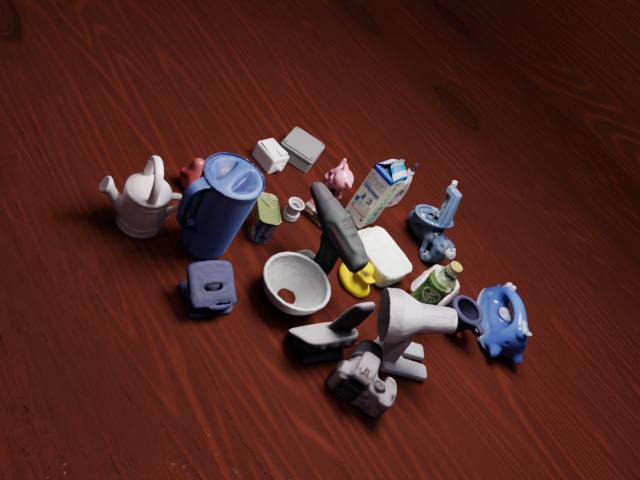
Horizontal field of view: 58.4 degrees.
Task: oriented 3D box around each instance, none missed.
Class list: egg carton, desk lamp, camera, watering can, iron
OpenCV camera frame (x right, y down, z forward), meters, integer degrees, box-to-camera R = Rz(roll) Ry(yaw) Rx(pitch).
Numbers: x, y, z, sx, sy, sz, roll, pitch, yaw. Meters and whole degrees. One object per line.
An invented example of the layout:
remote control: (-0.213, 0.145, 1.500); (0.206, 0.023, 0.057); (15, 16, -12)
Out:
egg carton: (0.311, 0.132, 1.554); (0.107, 0.069, 0.151); (45, 43, 11)
desk lamp: (0.200, 0.210, 1.305); (0.204, 0.213, 0.118); (17, 45, -18)
camera: (0.109, 0.290, 1.257); (0.143, 0.100, 0.137); (35, 42, 0)
watering can: (-0.379, -0.097, 1.231); (0.173, 0.194, 0.100); (-17, 62, -41)
iron: (0.506, 0.200, 1.563); (0.119, 0.141, 0.258); (19, 44, -17)

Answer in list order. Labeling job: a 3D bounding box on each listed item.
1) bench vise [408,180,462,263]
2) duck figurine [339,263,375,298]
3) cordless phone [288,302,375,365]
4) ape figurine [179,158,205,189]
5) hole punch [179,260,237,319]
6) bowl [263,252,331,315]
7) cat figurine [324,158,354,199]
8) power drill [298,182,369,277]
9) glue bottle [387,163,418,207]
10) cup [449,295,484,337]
bench vise: (0.357, -0.050, 1.638); (0.122, 0.219, 0.207); (-14, 61, -40)
duck figurine: (0.100, 0.084, 1.452); (0.078, 0.086, 0.104); (-13, 60, -40)
cordless phone: (0.028, 0.185, 1.240); (0.148, 0.185, 0.094); (-6, 56, -36)
ape figurine: (-0.305, -0.165, 1.416); (0.078, 0.092, 0.076); (23, 43, -13)
hole punch: (-0.232, 0.104, 1.218); (0.109, 0.091, 0.101); (-4, 55, -35)
bowl: (-0.063, 0.113, 1.329); (0.168, 0.074, 0.167); (18, 45, -18)
cat figurine: (0.060, -0.182, 1.645); (0.067, 0.117, 0.128); (21, 44, -14)
power drill: (0.013, 0.005, 1.377); (0.076, 0.208, 0.229); (-21, 65, -43)
glue bottle: (0.242, -0.167, 1.707); (0.078, 0.173, 0.037); (-22, 66, -43)
cup: (0.371, 0.216, 1.497); (0.092, 0.095, 0.117); (-11, 59, -39)
